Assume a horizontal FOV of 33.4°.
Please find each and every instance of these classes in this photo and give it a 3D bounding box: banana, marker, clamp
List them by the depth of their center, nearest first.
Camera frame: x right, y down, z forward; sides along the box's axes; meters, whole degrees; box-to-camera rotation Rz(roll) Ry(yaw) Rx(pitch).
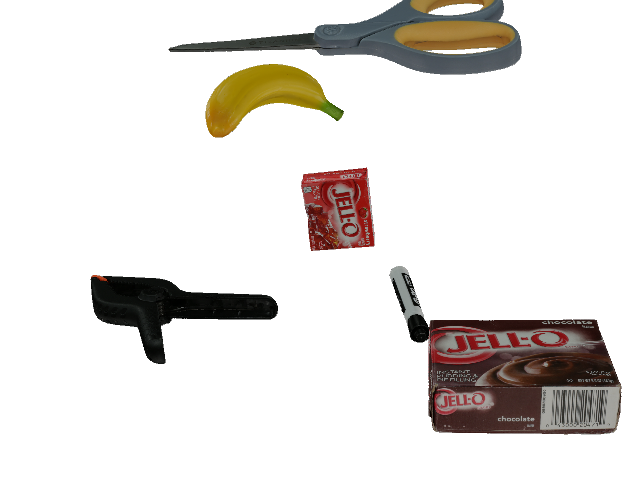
[{"bbox_3d":[0.083,0.059,0.996,0.020,0.020,0.121,0,26,-6],"label":"marker"},{"bbox_3d":[-0.051,-0.135,0.997,0.070,0.037,0.197,42,33,21],"label":"banana"},{"bbox_3d":[-0.172,0.072,1.091,0.210,0.036,0.164,11,20,33],"label":"clamp"}]

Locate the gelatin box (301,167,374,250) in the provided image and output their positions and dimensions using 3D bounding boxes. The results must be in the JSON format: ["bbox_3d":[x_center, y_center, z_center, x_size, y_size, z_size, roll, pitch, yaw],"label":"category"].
[{"bbox_3d":[0.020,-0.034,1.191,0.073,0.089,0.030,-4,29,6],"label":"gelatin box"}]

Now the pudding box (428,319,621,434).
[{"bbox_3d":[0.125,0.084,0.673,0.113,0.039,0.090,1,23,4],"label":"pudding box"}]

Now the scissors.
[{"bbox_3d":[0.020,-0.127,0.627,0.202,0.016,0.096,8,41,19],"label":"scissors"}]
